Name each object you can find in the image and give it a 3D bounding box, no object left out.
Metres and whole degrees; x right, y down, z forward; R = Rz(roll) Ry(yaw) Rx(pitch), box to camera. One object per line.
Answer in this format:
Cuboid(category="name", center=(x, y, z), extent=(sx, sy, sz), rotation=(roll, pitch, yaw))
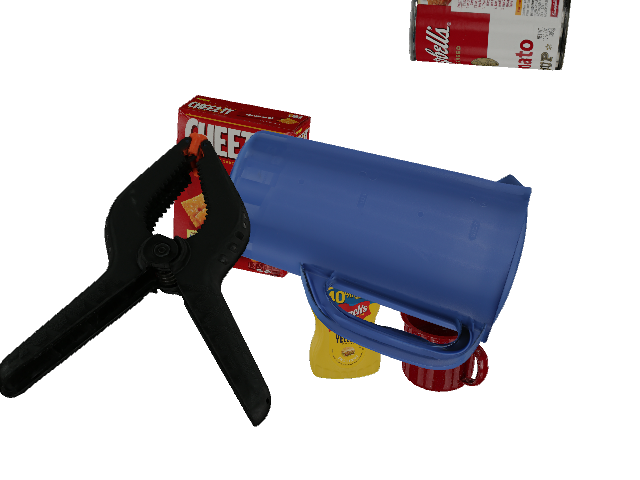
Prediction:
Cuboid(category="soup can", center=(0.115, -0.152, 0.721), extent=(0.102, 0.068, 0.068), rotation=(6, 1, 10))
Cuboid(category="cracker box", center=(-0.108, -0.069, 1.414), extent=(0.164, 0.214, 0.072), rotation=(12, 26, 13))
Cuboid(category="pitcher", center=(0.042, -0.002, 0.883), extent=(0.243, 0.145, 0.149), rotation=(16, 18, 9))
Cuboid(category="mug", center=(0.141, 0.119, 1.186), extent=(0.093, 0.081, 0.117), rotation=(-23, 39, -34))
Cuboid(category="mustard bottle", center=(0.034, 0.091, 1.442), extent=(0.096, 0.192, 0.058), rotation=(-2, 20, -6))
Cuboid(category="clamp", center=(-0.088, 0.022, 0.671), extent=(0.165, 0.210, 0.036), rotation=(12, -34, 11))
